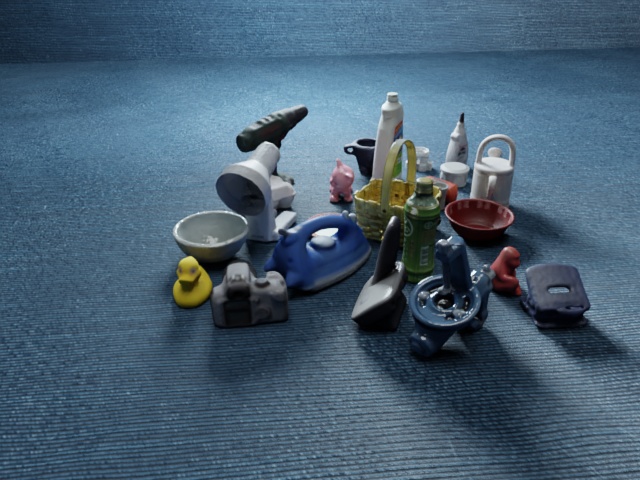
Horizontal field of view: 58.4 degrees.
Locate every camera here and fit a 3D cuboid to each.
[{"bbox_3d":[-0.137,0.086,1.099,0.143,0.101,0.136,-5,30,-7],"label":"camera"}]

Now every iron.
[{"bbox_3d":[0.011,0.004,1.199,0.259,0.141,0.118,-22,36,-33],"label":"iron"}]

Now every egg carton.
[{"bbox_3d":[-0.143,-0.115,1.483,0.151,0.069,0.107,-20,35,-30],"label":"egg carton"}]

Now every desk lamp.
[{"bbox_3d":[-0.141,-0.104,1.318,0.117,0.214,0.203,10,31,18],"label":"desk lamp"}]

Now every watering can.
[{"bbox_3d":[0.441,-0.180,1.463,0.101,0.194,0.172,-3,30,-5],"label":"watering can"}]

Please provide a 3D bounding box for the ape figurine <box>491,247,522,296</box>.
[{"bbox_3d":[0.377,0.057,1.152,0.076,0.092,0.078,16,34,27],"label":"ape figurine"}]

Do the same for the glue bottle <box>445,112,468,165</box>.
[{"bbox_3d":[0.406,-0.289,1.676,0.078,0.173,0.037,-26,38,-37],"label":"glue bottle"}]

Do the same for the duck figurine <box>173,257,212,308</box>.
[{"bbox_3d":[-0.256,0.073,1.139,0.077,0.086,0.104,2,30,4],"label":"duck figurine"}]

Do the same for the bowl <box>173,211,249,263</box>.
[{"bbox_3d":[-0.239,0.003,1.272,0.167,0.075,0.167,0,30,0],"label":"bowl"}]

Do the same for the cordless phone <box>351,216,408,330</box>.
[{"bbox_3d":[0.114,0.059,1.059,0.094,0.185,0.148,7,31,13],"label":"cordless phone"}]

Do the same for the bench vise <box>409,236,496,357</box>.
[{"bbox_3d":[0.230,0.073,0.998,0.121,0.220,0.208,15,33,25],"label":"bench vise"}]

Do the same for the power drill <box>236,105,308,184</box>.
[{"bbox_3d":[-0.124,-0.253,1.584,0.230,0.208,0.075,-24,37,-35],"label":"power drill"}]

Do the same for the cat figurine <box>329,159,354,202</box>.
[{"bbox_3d":[0.058,-0.165,1.520,0.067,0.118,0.127,-1,30,-1],"label":"cat figurine"}]

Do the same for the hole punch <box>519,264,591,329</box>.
[{"bbox_3d":[0.443,0.104,1.071,0.108,0.091,0.101,-3,30,-4],"label":"hole punch"}]

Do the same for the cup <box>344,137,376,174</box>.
[{"bbox_3d":[0.127,-0.241,1.674,0.118,0.095,0.091,-4,30,-6],"label":"cup"}]
